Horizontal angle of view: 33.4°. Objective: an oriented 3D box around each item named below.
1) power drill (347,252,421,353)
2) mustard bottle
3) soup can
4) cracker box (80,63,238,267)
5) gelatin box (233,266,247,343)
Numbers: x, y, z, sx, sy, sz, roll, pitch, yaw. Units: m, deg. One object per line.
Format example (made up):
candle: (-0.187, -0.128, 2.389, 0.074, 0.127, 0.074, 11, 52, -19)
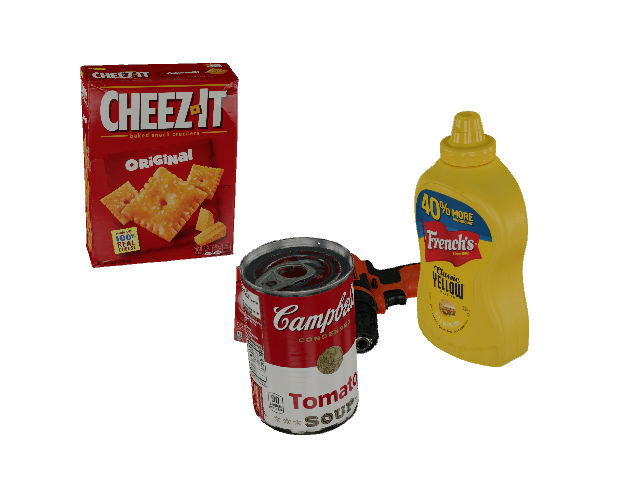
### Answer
power drill: (0.101, 0.062, 1.189, 0.187, 0.057, 0.184, -4, 28, -4)
mustard bottle: (0.113, -0.005, 0.809, 0.058, 0.192, 0.096, -21, 30, -32)
soup can: (-0.012, 0.058, 0.650, 0.068, 0.102, 0.068, -3, 27, 1)
cracker box: (-0.177, -0.083, 1.178, 0.164, 0.214, 0.072, -4, 25, -18)
gelatin box: (-0.036, 0.064, 0.971, 0.089, 0.073, 0.030, 14, 21, 28)
